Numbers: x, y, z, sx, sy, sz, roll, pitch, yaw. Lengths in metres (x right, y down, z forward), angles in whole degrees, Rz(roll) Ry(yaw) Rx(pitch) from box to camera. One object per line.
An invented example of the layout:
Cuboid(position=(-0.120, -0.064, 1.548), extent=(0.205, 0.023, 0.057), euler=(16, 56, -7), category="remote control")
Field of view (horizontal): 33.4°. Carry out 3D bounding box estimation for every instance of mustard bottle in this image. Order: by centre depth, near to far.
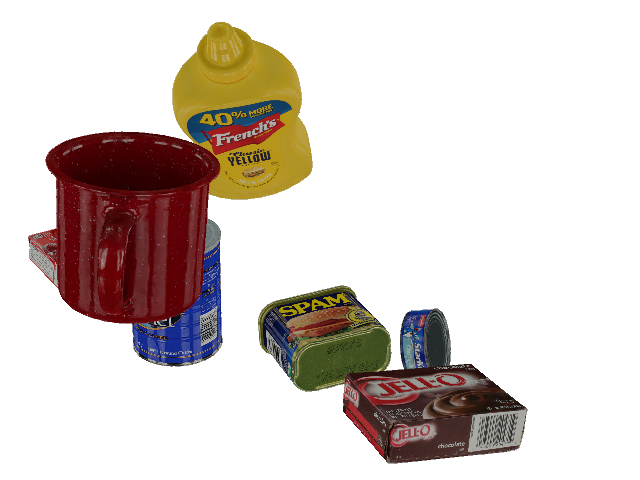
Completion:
Cuboid(position=(-0.061, -0.100, 0.809), extent=(0.096, 0.058, 0.191), euler=(-8, -27, 1), category="mustard bottle")

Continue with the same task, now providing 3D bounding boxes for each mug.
Cuboid(position=(-0.104, -0.002, 0.581), extent=(0.093, 0.081, 0.117), euler=(4, 25, -5), category="mug")

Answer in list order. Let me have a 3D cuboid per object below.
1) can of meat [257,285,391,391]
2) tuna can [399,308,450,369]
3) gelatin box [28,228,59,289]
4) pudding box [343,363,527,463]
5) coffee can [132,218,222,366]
Cuboid(position=(0.004, 0.091, 0.985), extent=(0.102, 0.057, 0.084), euler=(-12, 27, -20), category="can of meat")
Cuboid(position=(0.122, 0.123, 1.244), extent=(0.034, 0.086, 0.086), euler=(-5, -2, 25), category="tuna can")
Cuboid(position=(-0.218, 0.016, 0.988), extent=(0.073, 0.030, 0.089), euler=(-18, 40, -36), category="gelatin box")
Cuboid(position=(0.084, 0.128, 0.805), extent=(0.113, 0.039, 0.090), euler=(0, 17, -21), category="pudding box")
Cuboid(position=(-0.161, 0.053, 1.185), extent=(0.103, 0.140, 0.103), euler=(1, 27, -1), category="coffee can")
